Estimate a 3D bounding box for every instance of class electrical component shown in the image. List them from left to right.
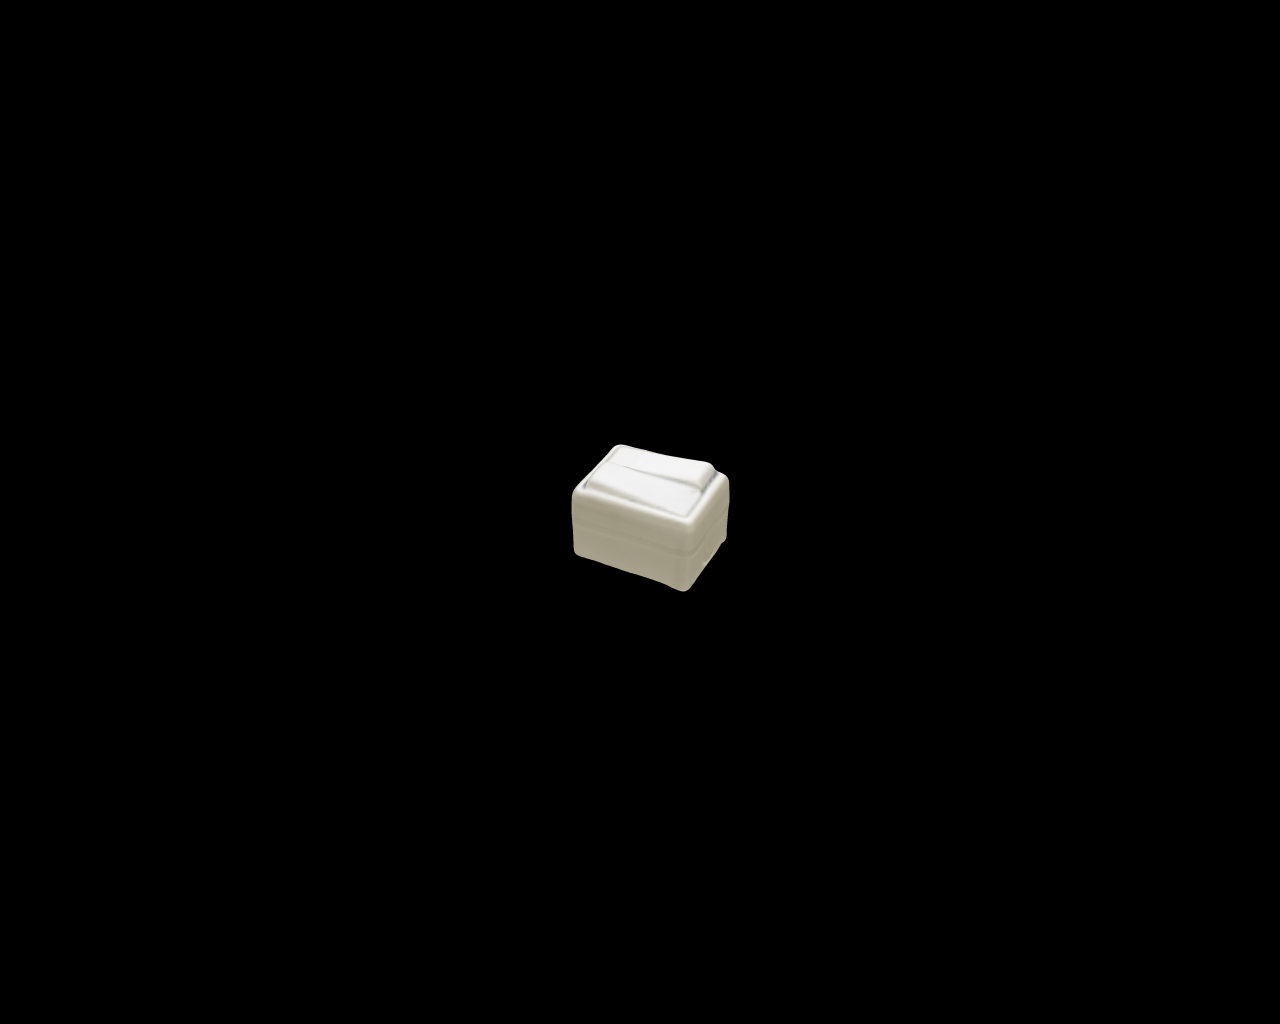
[{"bbox_3d":[0.001,-0.003,0.650,0.096,0.061,0.062,17,40,22],"label":"electrical component"}]
